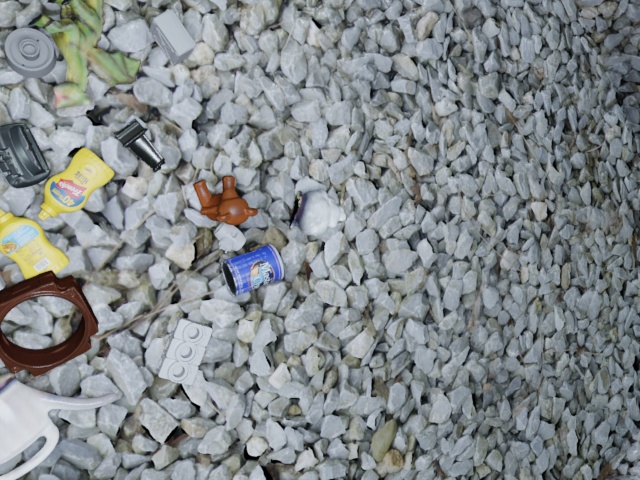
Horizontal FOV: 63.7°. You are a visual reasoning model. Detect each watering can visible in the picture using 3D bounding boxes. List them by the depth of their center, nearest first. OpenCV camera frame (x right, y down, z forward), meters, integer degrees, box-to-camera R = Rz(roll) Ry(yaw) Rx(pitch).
[{"bbox_3d":[-0.661,0.390,1.150,0.351,0.104,0.222,-35,104,-21],"label":"watering can"}]

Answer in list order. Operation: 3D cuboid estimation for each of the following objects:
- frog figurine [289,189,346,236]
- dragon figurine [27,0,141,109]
[{"bbox_3d":[0.005,-0.075,1.483,0.159,0.120,0.140,12,65,-14],"label":"frog figurine"},{"bbox_3d":[-0.537,-0.481,1.244,0.238,0.122,0.419,51,47,-41],"label":"dragon figurine"}]
